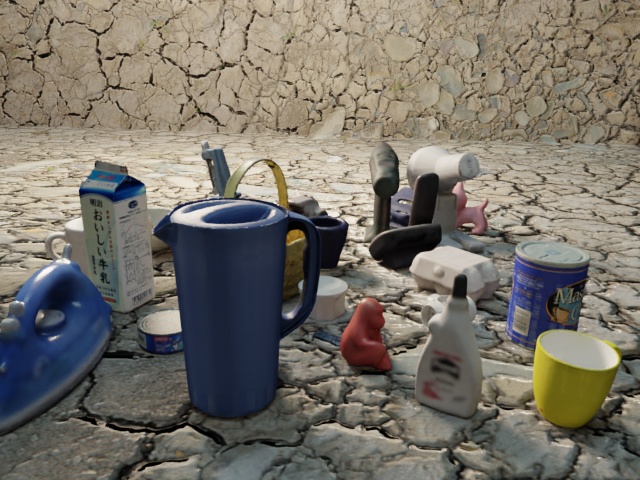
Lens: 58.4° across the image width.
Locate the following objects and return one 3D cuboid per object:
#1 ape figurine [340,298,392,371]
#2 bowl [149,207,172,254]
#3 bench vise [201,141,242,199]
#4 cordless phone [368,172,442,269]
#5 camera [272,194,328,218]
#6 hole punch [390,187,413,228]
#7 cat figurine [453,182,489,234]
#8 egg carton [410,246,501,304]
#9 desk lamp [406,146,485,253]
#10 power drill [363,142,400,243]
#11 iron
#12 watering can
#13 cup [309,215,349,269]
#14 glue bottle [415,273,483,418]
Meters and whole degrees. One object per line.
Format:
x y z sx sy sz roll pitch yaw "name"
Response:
0.067 0.124 0.782 0.076 0.092 0.078 8 19 19 "ape figurine"
-0.363 -0.014 1.196 0.167 0.075 0.167 1 18 0 "bowl"
-0.196 -0.100 1.240 0.207 0.220 0.122 6 19 15 "bench vise"
0.176 -0.043 1.152 0.148 0.185 0.093 -9 21 -30 "cordless phone"
-0.070 -0.045 1.274 0.142 0.101 0.137 14 22 33 "camera"
0.216 -0.076 1.408 0.101 0.091 0.108 -16 25 -42 "hole punch"
0.347 -0.083 1.396 0.127 0.118 0.067 9 20 22 "cat figurine"
0.239 0.061 1.024 0.107 0.069 0.149 -14 24 -39 "egg carton"
0.285 -0.098 1.283 0.118 0.214 0.202 -6 20 -22 "desk lamp"
0.141 -0.105 1.301 0.075 0.208 0.229 2 18 2 "power drill"
-0.350 0.107 0.721 0.118 0.141 0.258 0 18 -3 "iron"
-0.383 -0.014 1.002 0.100 0.194 0.173 14 22 34 "watering can"
0.010 0.004 1.139 0.091 0.095 0.118 2 18 2 "cup"
0.155 0.120 0.671 0.078 0.173 0.037 11 20 26 "glue bottle"
